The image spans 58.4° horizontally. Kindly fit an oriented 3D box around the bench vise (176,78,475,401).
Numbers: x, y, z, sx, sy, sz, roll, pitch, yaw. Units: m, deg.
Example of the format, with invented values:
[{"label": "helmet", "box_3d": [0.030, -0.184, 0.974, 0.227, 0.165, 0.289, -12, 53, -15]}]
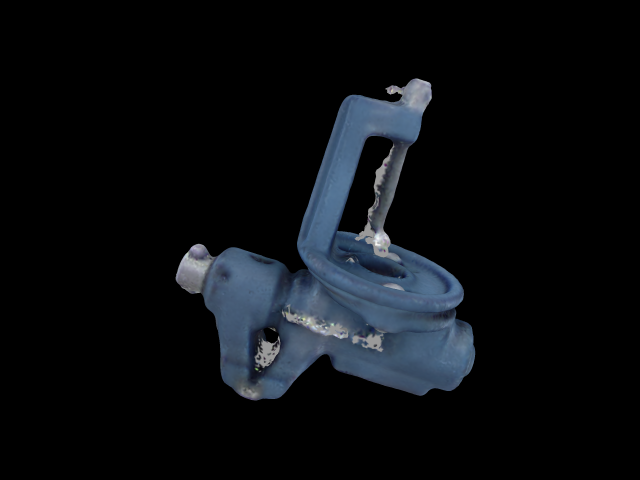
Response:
[{"label": "bench vise", "box_3d": [0.006, 0.005, 0.389, 0.207, 0.220, 0.121, -4, 16, -12]}]
